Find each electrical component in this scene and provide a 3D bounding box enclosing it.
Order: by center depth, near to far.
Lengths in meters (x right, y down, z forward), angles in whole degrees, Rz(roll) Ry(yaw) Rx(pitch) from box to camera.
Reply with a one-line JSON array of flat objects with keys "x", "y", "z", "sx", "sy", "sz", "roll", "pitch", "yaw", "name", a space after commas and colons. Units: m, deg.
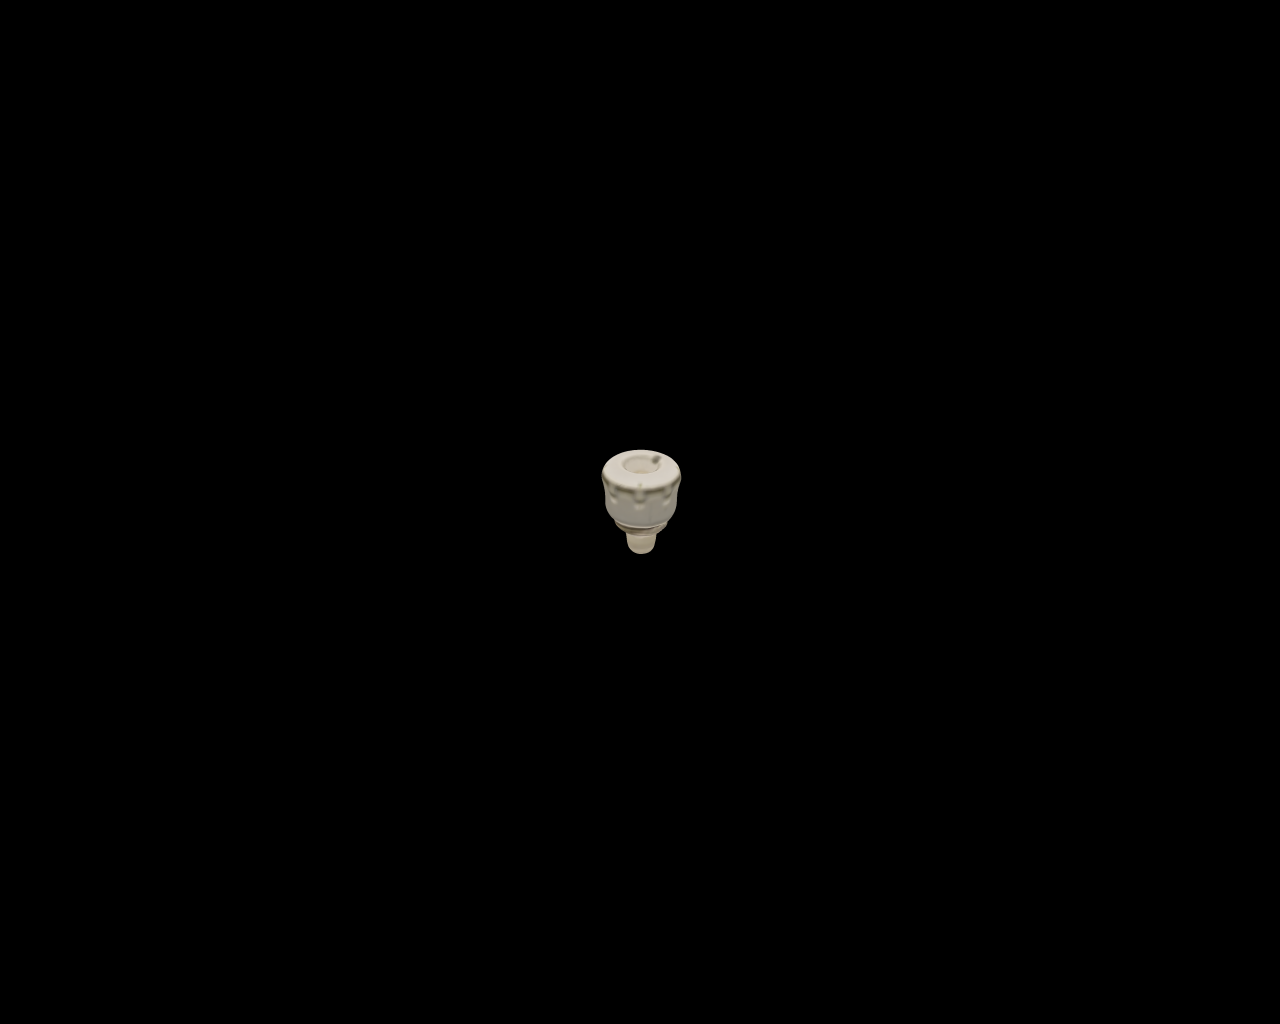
[{"x": 0.001, "y": -0.003, "z": 0.650, "sx": 0.048, "sy": 0.062, "sz": 0.048, "roll": 0, "pitch": 31, "yaw": 0, "name": "electrical component"}]
